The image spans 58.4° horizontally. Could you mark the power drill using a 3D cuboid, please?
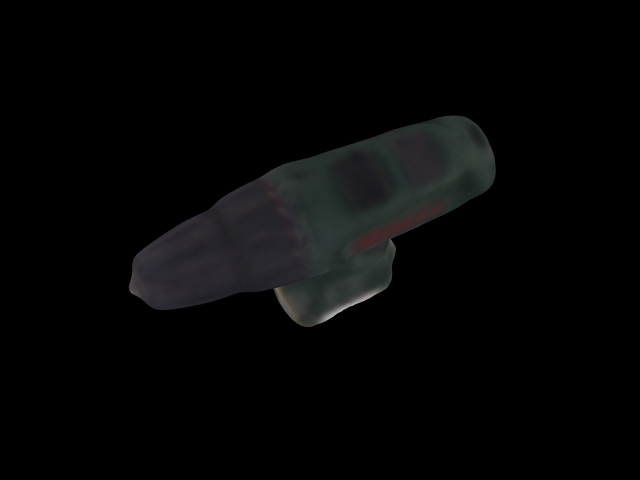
[{"bbox_3d":[0.004,0.001,0.400,0.230,0.208,0.075,-27,76,-7],"label":"power drill"}]
